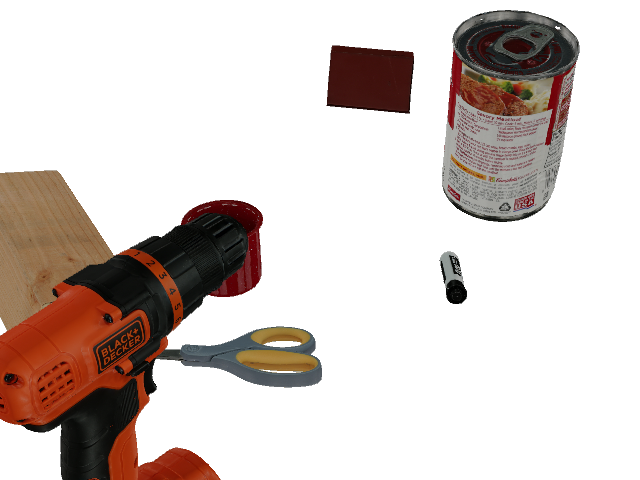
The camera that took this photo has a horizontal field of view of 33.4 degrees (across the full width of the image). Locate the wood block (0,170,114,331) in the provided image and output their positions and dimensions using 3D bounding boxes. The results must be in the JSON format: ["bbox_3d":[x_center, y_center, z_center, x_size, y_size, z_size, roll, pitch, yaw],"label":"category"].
[{"bbox_3d":[-0.256,0.027,0.999,0.090,0.091,0.206,-7,38,-34],"label":"wood block"}]

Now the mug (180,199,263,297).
[{"bbox_3d":[-0.116,0.017,1.219,0.093,0.081,0.117,15,37,24],"label":"mug"}]

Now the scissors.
[{"bbox_3d":[-0.091,0.088,0.884,0.202,0.016,0.096,8,21,16],"label":"scissors"}]

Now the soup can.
[{"bbox_3d":[0.106,-0.070,0.609,0.068,0.102,0.068,0,42,0],"label":"soup can"}]

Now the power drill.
[{"bbox_3d":[-0.103,0.092,0.620,0.057,0.188,0.184,20,39,36],"label":"power drill"}]

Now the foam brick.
[{"bbox_3d":[0.046,-0.148,0.980,0.078,0.051,0.053,6,17,3],"label":"foam brick"}]

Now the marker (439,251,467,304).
[{"bbox_3d":[0.125,0.035,1.006,0.020,0.020,0.121,0,15,4],"label":"marker"}]
